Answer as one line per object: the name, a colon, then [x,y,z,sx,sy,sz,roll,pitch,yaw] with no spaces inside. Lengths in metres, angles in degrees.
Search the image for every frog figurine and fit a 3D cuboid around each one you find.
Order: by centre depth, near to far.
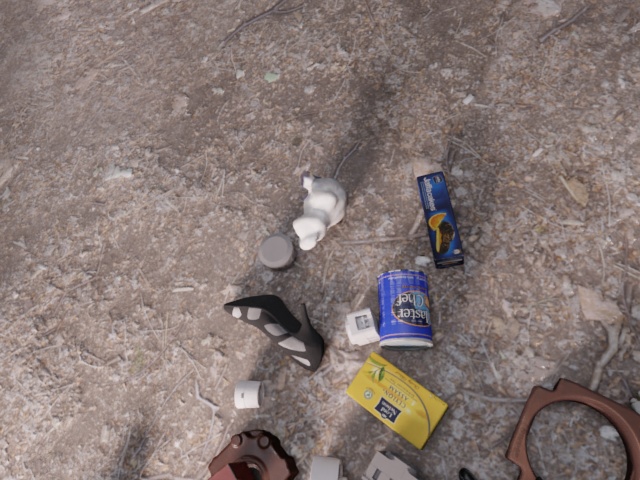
frog figurine: [0.003,-0.057,1.128,0.122,0.134,0.163,8,46,-12]
